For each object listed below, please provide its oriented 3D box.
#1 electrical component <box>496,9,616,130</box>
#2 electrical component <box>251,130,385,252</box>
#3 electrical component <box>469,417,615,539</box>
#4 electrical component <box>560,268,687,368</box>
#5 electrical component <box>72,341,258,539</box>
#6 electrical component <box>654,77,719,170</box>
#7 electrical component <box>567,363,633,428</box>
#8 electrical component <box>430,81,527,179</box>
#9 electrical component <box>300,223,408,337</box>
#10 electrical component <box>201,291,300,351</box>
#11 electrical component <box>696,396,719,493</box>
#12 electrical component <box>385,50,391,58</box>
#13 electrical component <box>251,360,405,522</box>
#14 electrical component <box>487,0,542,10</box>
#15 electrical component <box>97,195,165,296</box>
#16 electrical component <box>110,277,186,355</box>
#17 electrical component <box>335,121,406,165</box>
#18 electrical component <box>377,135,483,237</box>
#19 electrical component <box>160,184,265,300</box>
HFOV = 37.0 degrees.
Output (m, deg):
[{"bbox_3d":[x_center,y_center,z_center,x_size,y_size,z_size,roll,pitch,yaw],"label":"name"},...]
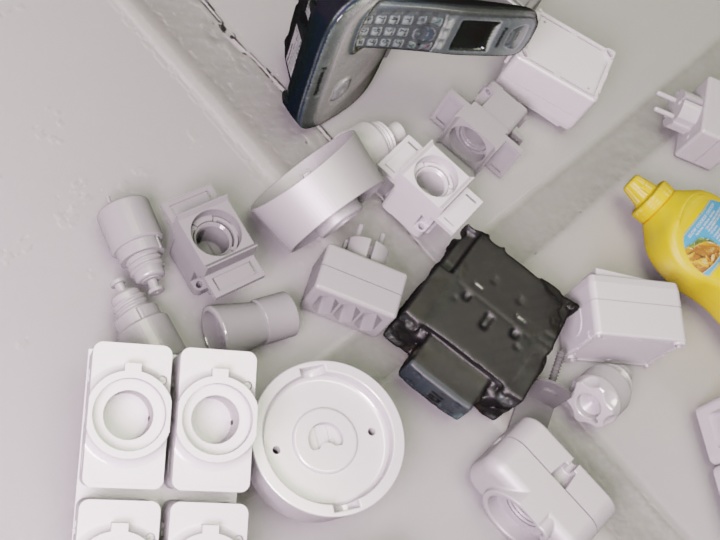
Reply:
[{"bbox_3d":[0.164,-0.178,0.950,0.096,0.061,0.061,29,61,-4],"label":"electrical component"},{"bbox_3d":[-0.032,-0.061,0.814,0.099,0.099,0.064,-36,88,-28],"label":"electrical component"},{"bbox_3d":[0.130,0.165,0.790,0.059,0.053,0.095,-39,83,-28],"label":"electrical component"},{"bbox_3d":[0.216,0.039,0.870,0.096,0.061,0.061,6,65,-16],"label":"electrical component"},{"bbox_3d":[-0.126,0.144,0.687,0.105,0.060,0.186,5,78,-16],"label":"electrical component"},{"bbox_3d":[0.306,-0.142,0.990,0.077,0.047,0.065,21,62,-8],"label":"electrical component"},{"bbox_3d":[0.194,0.094,0.850,0.062,0.043,0.043,-29,78,-46],"label":"electrical component"},{"bbox_3d":[0.106,-0.123,0.918,0.081,0.042,0.063,41,58,1],"label":"electrical component"},{"bbox_3d":[0.000,0.000,0.824,0.066,0.047,0.076,22,63,-9],"label":"electrical component"},{"bbox_3d":[-0.077,0.039,0.785,0.065,0.044,0.044,-16,73,-29],"label":"electrical component"},{"bbox_3d":[0.335,0.170,0.851,0.089,0.061,0.150,-3,68,-20],"label":"electrical component"},{"bbox_3d":[0.036,-0.295,0.935,0.060,0.105,0.186,22,62,-8],"label":"electrical component"},{"bbox_3d":[-0.029,0.124,0.751,0.108,0.060,0.108,7,65,-15],"label":"electrical component"},{"bbox_3d":[0.119,-0.263,0.973,0.096,0.061,0.061,37,61,0],"label":"electrical component"},{"bbox_3d":[-0.162,-0.018,0.782,0.040,0.040,0.078,-18,73,-25],"label":"electrical component"},{"bbox_3d":[-0.153,0.041,0.758,0.040,0.040,0.078,-25,76,-26],"label":"electrical component"},{"bbox_3d":[0.009,-0.101,0.875,0.062,0.043,0.043,-31,80,-29],"label":"electrical component"},{"bbox_3d":[0.052,-0.062,0.860,0.081,0.063,0.042,43,62,4],"label":"electrical component"},{"bbox_3d":[-0.110,-0.016,0.785,0.042,0.063,0.081,-25,77,-28],"label":"electrical component"}]
